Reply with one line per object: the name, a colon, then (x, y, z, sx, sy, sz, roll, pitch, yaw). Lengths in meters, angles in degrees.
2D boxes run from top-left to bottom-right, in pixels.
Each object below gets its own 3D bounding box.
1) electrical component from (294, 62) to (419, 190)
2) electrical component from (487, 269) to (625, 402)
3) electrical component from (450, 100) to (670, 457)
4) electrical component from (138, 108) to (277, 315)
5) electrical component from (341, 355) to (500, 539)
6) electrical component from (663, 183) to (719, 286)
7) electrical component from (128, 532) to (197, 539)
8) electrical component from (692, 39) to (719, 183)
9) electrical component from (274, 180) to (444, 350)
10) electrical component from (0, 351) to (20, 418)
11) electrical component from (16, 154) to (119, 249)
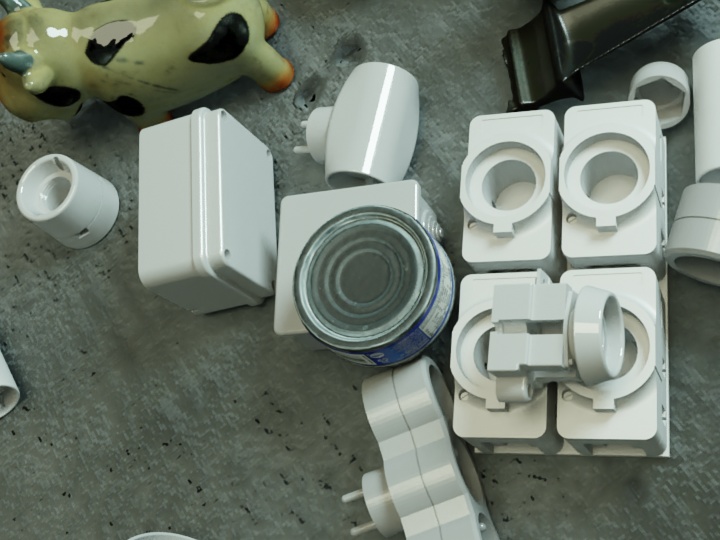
electrical component: (-0.007, -0.086, 0.683, 0.079, 0.043, 0.077, 1, 67, 32)
electrical component: (0.096, 0.032, 0.525, 0.055, 0.048, 0.066, -3, 69, 29)
electrical component: (0.112, 0.004, 0.591, 0.105, 0.060, 0.186, -3, 70, 21)
electrical component: (-0.095, -0.036, 0.680, 0.057, 0.078, 0.113, -13, 66, 21)
electrical component: (0.025, 0.122, 0.586, 0.074, 0.052, 0.138, -24, 63, 13)
electrical component: (0.234, -0.021, 0.549, 0.138, 0.052, 0.073, 17, 78, 19)
electrical component: (-0.104, 0.194, 0.589, 0.064, 0.099, 0.099, -49, 61, 6)
electrical component: (0.224, -0.086, 0.588, 0.079, 0.043, 0.077, -3, 70, 22)
electrical component: (0.000, 0.000, 0.644, 0.100, 0.048, 0.099, -6, 69, 20)
electrical component: (-0.281, 0.073, 0.734, 0.079, 0.044, 0.077, -38, 61, 5)
electrical component: (-0.204, -0.049, 0.746, 0.055, 0.047, 0.055, -8, 68, 19)
